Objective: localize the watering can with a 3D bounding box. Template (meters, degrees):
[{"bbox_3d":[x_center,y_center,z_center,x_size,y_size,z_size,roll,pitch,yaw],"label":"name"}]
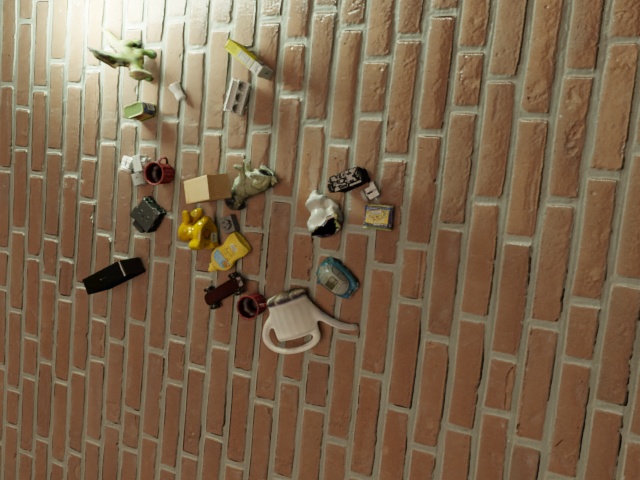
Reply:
[{"bbox_3d":[-0.054,0.278,1.849,0.347,0.104,0.225,-19,87,9],"label":"watering can"}]

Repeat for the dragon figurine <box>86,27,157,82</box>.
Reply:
[{"bbox_3d":[-0.781,-0.723,1.983,0.413,0.245,0.120,36,112,13],"label":"dragon figurine"}]

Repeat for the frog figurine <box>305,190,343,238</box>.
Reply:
[{"bbox_3d":[0.006,-0.091,1.810,0.135,0.122,0.163,-53,40,26],"label":"frog figurine"}]
